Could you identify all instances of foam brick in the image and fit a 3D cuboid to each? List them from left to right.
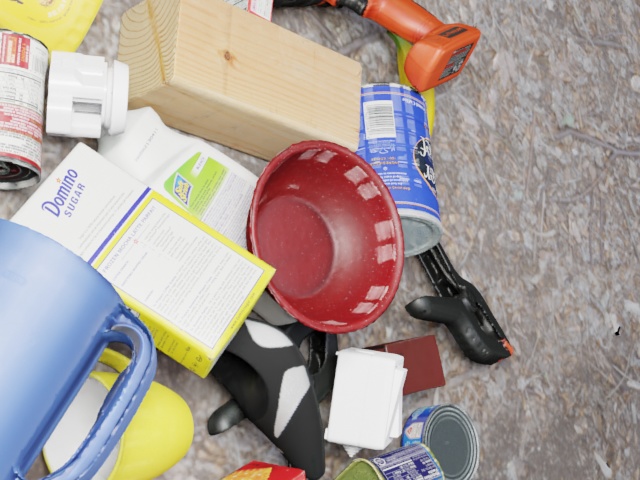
[{"bbox_3d":[0.074,0.124,1.032,0.078,0.051,0.053,-4,81,-45],"label":"foam brick"}]

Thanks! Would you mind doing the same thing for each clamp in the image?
[{"bbox_3d":[-0.033,0.127,0.939,0.120,0.039,0.171,38,53,-37],"label":"clamp"},{"bbox_3d":[0.138,0.070,1.091,0.210,0.036,0.164,50,26,-28],"label":"clamp"}]

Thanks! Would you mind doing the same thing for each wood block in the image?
[{"bbox_3d":[-0.067,-0.138,0.940,0.205,0.090,0.091,17,69,-40],"label":"wood block"}]

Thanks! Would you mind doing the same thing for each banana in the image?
[{"bbox_3d":[0.089,-0.126,1.127,0.069,0.037,0.198,14,68,-22],"label":"banana"}]

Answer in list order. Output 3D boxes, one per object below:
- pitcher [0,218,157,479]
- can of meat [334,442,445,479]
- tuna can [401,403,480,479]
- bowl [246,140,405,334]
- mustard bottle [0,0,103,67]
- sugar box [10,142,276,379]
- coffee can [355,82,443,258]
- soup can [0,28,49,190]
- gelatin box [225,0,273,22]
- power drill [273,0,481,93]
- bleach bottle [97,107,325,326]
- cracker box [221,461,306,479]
[{"bbox_3d":[-0.226,0.117,0.687,0.145,0.149,0.242,44,56,-30],"label":"pitcher"},{"bbox_3d":[0.052,0.229,0.949,0.083,0.102,0.057,-7,55,-47],"label":"can of meat"},{"bbox_3d":[0.120,0.207,1.067,0.085,0.034,0.086,13,70,-41],"label":"tuna can"},{"bbox_3d":[-0.006,0.001,0.891,0.161,0.055,0.162,10,73,-36],"label":"bowl"},{"bbox_3d":[-0.256,-0.211,0.790,0.191,0.058,0.096,26,94,-35],"label":"mustard bottle"},{"bbox_3d":[-0.132,0.014,0.784,0.176,0.048,0.093,33,56,2],"label":"sugar box"},{"bbox_3d":[0.058,-0.064,1.016,0.102,0.103,0.140,18,58,-40],"label":"coffee can"},{"bbox_3d":[-0.235,-0.095,0.783,0.068,0.069,0.102,14,69,-41],"label":"soup can"},{"bbox_3d":[-0.073,-0.225,0.968,0.030,0.073,0.089,20,66,-40],"label":"gelatin box"},{"bbox_3d":[0.050,-0.220,1.030,0.188,0.057,0.184,40,37,15],"label":"power drill"},{"bbox_3d":[-0.095,-0.036,0.907,0.250,0.068,0.102,42,54,-25],"label":"bleach bottle"},{"bbox_3d":[-0.088,0.287,0.807,0.213,0.072,0.164,-22,106,-45],"label":"cracker box"}]
